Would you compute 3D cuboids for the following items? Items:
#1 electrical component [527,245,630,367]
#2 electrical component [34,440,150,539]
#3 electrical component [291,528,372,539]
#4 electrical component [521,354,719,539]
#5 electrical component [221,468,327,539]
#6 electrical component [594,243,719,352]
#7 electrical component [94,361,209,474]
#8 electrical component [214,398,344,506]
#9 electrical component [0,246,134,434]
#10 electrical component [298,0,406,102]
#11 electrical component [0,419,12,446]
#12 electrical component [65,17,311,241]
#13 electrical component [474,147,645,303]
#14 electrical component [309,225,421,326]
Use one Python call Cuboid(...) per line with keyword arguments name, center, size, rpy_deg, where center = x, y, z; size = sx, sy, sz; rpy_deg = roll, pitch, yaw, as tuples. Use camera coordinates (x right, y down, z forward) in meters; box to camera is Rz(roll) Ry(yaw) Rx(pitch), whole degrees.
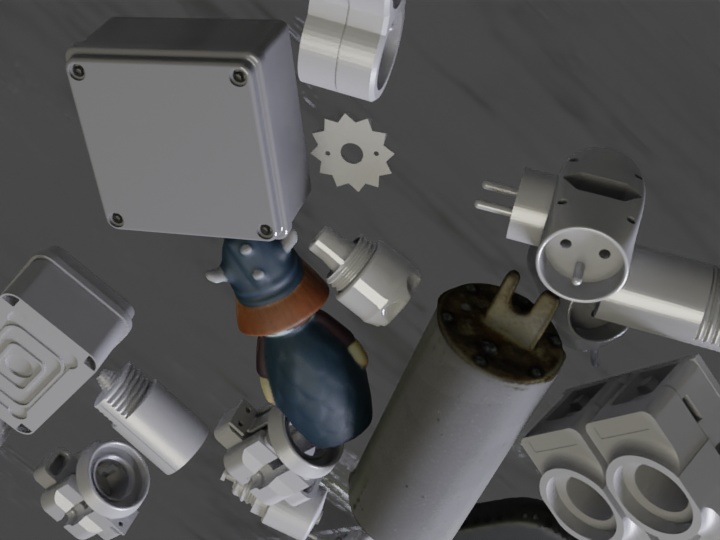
Cuboid(name="electrical component", center=(0.138, 0.022, 0.664), size=(0.043, 0.077, 0.079), rpy_deg=(-16, 118, -3))
Cuboid(name="electrical component", center=(-0.191, 0.158, 0.787), size=(0.057, 0.058, 0.078), rpy_deg=(-32, 109, 38))
Cuboid(name="electrical component", center=(-0.035, 0.223, 0.767), size=(0.089, 0.056, 0.050), rpy_deg=(-16, 91, 29))
Cuboid(name="electrical component", center=(0.183, 0.149, 0.592), size=(0.186, 0.060, 0.105), rpy_deg=(55, 146, -4))
Cuboid(name="electrical component", center=(-0.059, 0.157, 0.748), size=(0.078, 0.040, 0.040), rpy_deg=(25, 129, 1))
Cuboid(name="electrical component", center=(0.168, 0.015, 0.561), size=(0.081, 0.043, 0.043), rpy_deg=(16, 128, 8))
Cuboid(name="electrical component", center=(-0.147, 0.097, 0.735), size=(0.081, 0.043, 0.043), rpy_deg=(45, 127, -15))
Cuboid(name="electrical component", center=(-0.048, 0.114, 0.703), size=(0.078, 0.058, 0.057), rpy_deg=(45, 130, -14))
Cuboid(name="electrical component", center=(-0.212, 0.047, 0.712), size=(0.078, 0.057, 0.113), rpy_deg=(41, 128, -12))
Cuboid(name="electrical component", center=(-0.014, -0.150, 0.500), size=(0.074, 0.052, 0.138), rpy_deg=(17, 129, 7))
Cuboid(name="electrical component", center=(-0.293, 0.105, 0.795), size=(0.078, 0.040, 0.040), rpy_deg=(18, 129, 7))
Cuboid(name="electrical component", center=(-0.089, -0.076, 0.579), size=(0.109, 0.056, 0.108), rpy_deg=(5, 126, 17))
Cuboid(name="electrical component", center=(0.097, -0.028, 0.533), size=(0.079, 0.077, 0.043), rpy_deg=(16, 129, 9))
Cuboid(name="electrical component", center=(0.000, 0.000, 0.611), size=(0.062, 0.043, 0.043), rpy_deg=(38, 128, -8))
